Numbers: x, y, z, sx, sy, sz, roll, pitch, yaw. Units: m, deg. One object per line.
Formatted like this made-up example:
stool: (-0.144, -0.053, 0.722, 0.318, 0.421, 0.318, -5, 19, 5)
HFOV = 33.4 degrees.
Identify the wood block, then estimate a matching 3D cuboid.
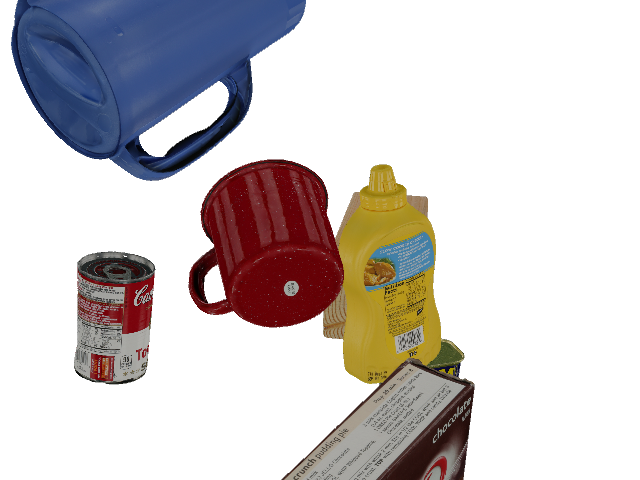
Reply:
wood block: (0.064, 0.025, 1.173, 0.091, 0.090, 0.206, 5, 23, 8)

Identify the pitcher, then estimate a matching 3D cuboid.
pitcher: (-0.121, -0.170, 0.904, 0.145, 0.149, 0.242, 29, 50, 31)

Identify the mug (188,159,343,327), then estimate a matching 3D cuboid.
mug: (-0.041, 0.011, 0.738, 0.117, 0.081, 0.093, -29, -45, 12)

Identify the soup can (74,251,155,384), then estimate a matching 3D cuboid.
soup can: (-0.186, 0.069, 0.956, 0.068, 0.102, 0.068, 6, 19, -2)

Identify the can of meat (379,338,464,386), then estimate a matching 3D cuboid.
can of meat: (0.121, 0.175, 1.316, 0.102, 0.084, 0.057, -6, 26, -22)

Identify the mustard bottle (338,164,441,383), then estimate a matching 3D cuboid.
mustard bottle: (0.060, 0.026, 0.948, 0.096, 0.192, 0.058, -18, 26, -30)

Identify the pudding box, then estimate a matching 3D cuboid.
pudding box: (0.021, 0.117, 0.454, 0.039, 0.090, 0.113, 21, 38, 27)
